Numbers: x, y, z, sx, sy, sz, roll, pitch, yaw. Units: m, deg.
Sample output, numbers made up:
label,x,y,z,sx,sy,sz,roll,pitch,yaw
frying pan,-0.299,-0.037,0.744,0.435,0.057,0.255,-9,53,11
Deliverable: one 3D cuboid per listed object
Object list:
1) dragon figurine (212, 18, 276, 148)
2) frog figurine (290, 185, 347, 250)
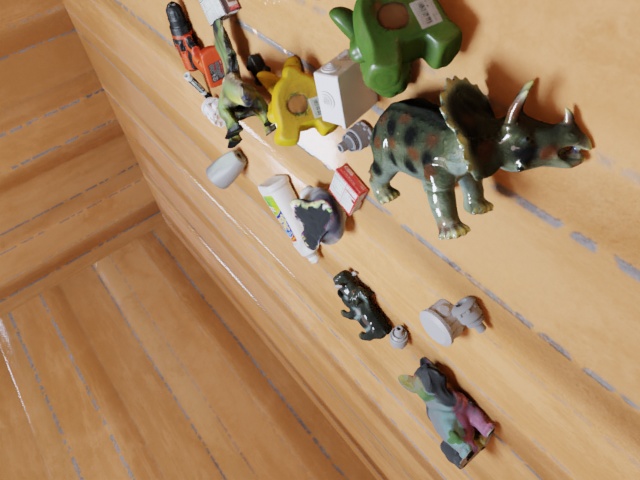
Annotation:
label,x,y,z,sx,sy,sz,roll,pitch,yaw
dragon figurine,-0.179,-0.329,1.045,0.122,0.243,0.408,-22,-2,-9
frog figurine,0.004,-0.058,1.154,0.121,0.137,0.161,-42,0,15
